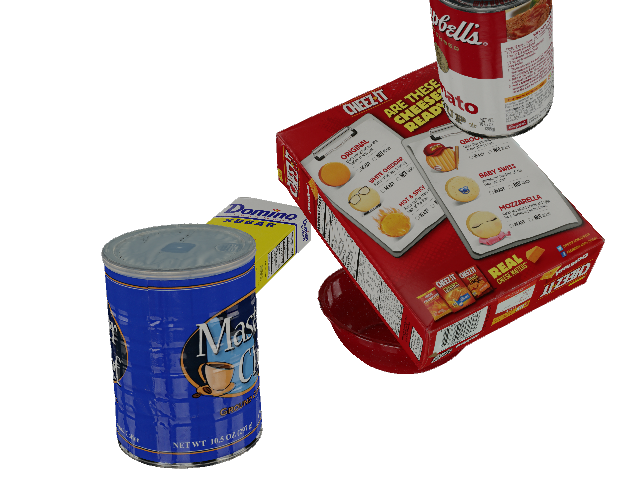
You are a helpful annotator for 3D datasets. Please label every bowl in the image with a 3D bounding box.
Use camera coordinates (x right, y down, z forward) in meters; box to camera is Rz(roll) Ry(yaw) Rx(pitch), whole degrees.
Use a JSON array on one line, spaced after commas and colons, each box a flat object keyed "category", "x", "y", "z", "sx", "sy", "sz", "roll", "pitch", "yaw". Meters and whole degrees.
[{"category": "bowl", "x": 0.077, "y": 0.079, "z": 1.018, "sx": 0.162, "sy": 0.055, "sz": 0.162, "roll": 3, "pitch": 28, "yaw": -2}]

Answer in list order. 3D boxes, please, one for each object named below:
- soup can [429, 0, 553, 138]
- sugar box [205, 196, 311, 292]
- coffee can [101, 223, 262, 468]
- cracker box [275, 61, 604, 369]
[{"category": "soup can", "x": 0.098, "y": -0.116, "z": 0.605, "sx": 0.068, "sy": 0.068, "sz": 0.102, "roll": 0, "pitch": -37, "yaw": 13}, {"category": "sugar box", "x": -0.086, "y": 0.009, "z": 1.133, "sx": 0.093, "sy": 0.048, "sz": 0.176, "roll": 12, "pitch": 31, "yaw": 20}, {"category": "coffee can", "x": -0.093, "y": 0.069, "z": 0.733, "sx": 0.103, "sy": 0.140, "sz": 0.103, "roll": -1, "pitch": 17, "yaw": 0}, {"category": "cracker box", "x": 0.088, "y": -0.025, "z": 0.840, "sx": 0.164, "sy": 0.214, "sz": 0.072, "roll": -26, "pitch": -30, "yaw": -19}]
